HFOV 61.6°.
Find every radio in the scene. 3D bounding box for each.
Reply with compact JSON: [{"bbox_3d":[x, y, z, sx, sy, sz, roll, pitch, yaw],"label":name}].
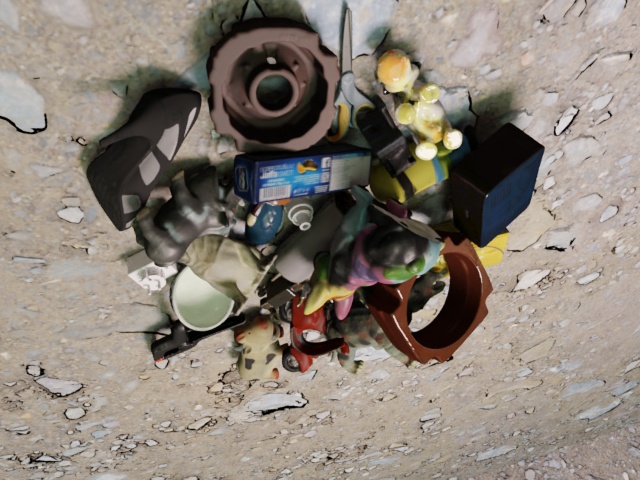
[{"bbox_3d":[0.290,-0.083,0.890,0.131,0.073,0.229,-42,156,-3],"label":"radio"}]

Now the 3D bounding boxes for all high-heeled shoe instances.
[{"bbox_3d":[-0.235,-0.107,0.740,0.145,0.086,0.248,-36,169,-30],"label":"high-heeled shoe"}]

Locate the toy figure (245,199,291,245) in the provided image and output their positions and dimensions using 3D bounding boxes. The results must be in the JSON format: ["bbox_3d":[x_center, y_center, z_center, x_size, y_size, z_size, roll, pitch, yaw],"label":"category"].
[{"bbox_3d":[-0.078,-0.061,0.839,0.058,0.064,0.154,28,125,4],"label":"toy figure"}]

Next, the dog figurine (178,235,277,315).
[{"bbox_3d":[-0.180,0.023,0.880,0.121,0.190,0.172,-57,-179,-13],"label":"dog figurine"}]

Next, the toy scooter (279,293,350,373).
[{"bbox_3d":[-0.010,0.176,1.057,0.135,0.075,0.183,0,103,8],"label":"toy scooter"}]

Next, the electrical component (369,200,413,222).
[{"bbox_3d":[0.093,-0.006,0.969,0.115,0.058,0.134,13,130,-30],"label":"electrical component"}]

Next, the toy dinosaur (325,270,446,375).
[{"bbox_3d":[0.085,0.178,1.117,0.192,0.131,0.405,50,136,-11],"label":"toy dinosaur"}]

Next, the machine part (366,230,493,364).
[{"bbox_3d":[0.192,0.096,0.940,0.201,0.087,0.201,-43,118,-16],"label":"machine part"}]

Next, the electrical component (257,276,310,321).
[{"bbox_3d":[-0.069,0.100,1.001,0.102,0.078,0.045,-36,119,15],"label":"electrical component"}]

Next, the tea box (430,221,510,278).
[{"bbox_3d":[0.273,0.014,1.055,0.170,0.068,0.098,-16,139,-6],"label":"tea box"}]

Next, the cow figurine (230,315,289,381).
[{"bbox_3d":[-0.133,0.224,1.120,0.127,0.086,0.194,-6,139,-25],"label":"cow figurine"}]

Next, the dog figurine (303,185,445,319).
[{"bbox_3d":[0.063,0.044,0.797,0.108,0.192,0.219,11,117,-37],"label":"dog figurine"}]

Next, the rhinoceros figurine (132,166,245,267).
[{"bbox_3d":[-0.175,-0.042,0.767,0.190,0.112,0.073,-44,-176,-27],"label":"rhinoceros figurine"}]

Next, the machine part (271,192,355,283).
[{"bbox_3d":[-0.002,-0.003,0.914,0.079,0.079,0.243,22,128,-38],"label":"machine part"}]

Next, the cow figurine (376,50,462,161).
[{"bbox_3d":[0.132,-0.200,0.755,0.068,0.098,0.167,-29,120,15],"label":"cow figurine"}]

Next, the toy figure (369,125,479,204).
[{"bbox_3d":[0.162,-0.118,0.846,0.180,0.089,0.082,-18,132,2],"label":"toy figure"}]

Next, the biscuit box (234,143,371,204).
[{"bbox_3d":[-0.022,-0.097,0.762,0.202,0.063,0.059,-12,114,-34],"label":"biscuit box"}]

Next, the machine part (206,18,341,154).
[{"bbox_3d":[-0.061,-0.194,0.684,0.179,0.056,0.179,-10,130,-13],"label":"machine part"}]

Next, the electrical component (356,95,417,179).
[{"bbox_3d":[0.090,-0.150,0.769,0.048,0.075,0.119,-34,149,10],"label":"electrical component"}]
